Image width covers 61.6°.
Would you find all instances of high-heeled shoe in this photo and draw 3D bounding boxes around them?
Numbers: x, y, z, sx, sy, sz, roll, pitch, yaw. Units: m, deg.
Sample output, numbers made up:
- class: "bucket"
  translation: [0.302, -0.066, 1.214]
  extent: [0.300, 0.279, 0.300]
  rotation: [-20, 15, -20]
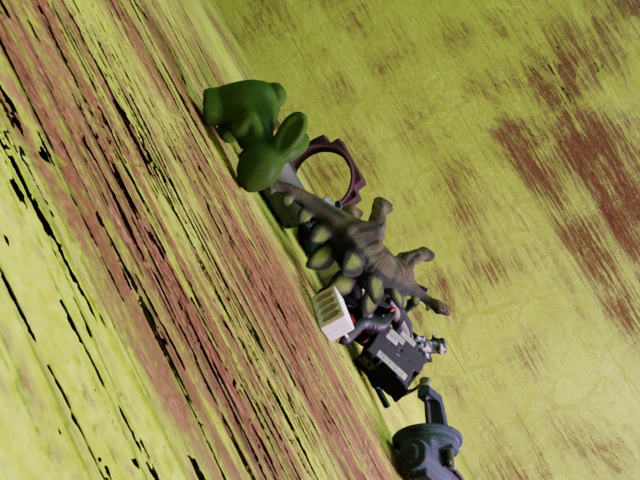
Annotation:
- class: "high-heeled shoe"
  translation: [0.134, 0.161, 1.148]
  extent: [0.145, 0.248, 0.086]
  rotation: [20, 19, 8]

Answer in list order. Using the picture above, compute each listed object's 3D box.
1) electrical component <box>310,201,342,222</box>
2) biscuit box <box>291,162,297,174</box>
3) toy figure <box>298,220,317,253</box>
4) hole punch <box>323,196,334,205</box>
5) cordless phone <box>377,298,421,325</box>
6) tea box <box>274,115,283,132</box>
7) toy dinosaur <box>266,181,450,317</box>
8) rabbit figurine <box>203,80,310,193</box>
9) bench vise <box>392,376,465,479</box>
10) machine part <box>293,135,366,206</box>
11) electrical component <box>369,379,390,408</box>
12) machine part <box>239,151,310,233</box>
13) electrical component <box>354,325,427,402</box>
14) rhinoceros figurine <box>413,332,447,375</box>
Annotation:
- class: "electrical component"
  translation: [0.005, -0.058, 1.224]
  extent: [0.078, 0.102, 0.045]
  rotation: [20, 58, -46]
- class: "biscuit box"
  translation: [-0.129, -0.232, 1.289]
  extent: [0.202, 0.063, 0.059]
  rotation: [60, 4, -20]
- class: "toy figure"
  translation: [0.010, 0.012, 1.214]
  extent: [0.180, 0.089, 0.082]
  rotation: [32, 22, -53]
- class: "hole punch"
  translation: [-0.010, -0.031, 1.330]
  extent: [0.142, 0.092, 0.116]
  rotation: [60, 41, -23]
- class: "cordless phone"
  translation: [0.194, 0.197, 1.471]
  extent: [0.088, 0.184, 0.146]
  rotation: [57, 5, 2]
- class: "tea box"
  translation: [-0.128, -0.241, 1.150]
  extent: [0.068, 0.098, 0.169]
  rotation: [61, 3, -5]
- class: "toy dinosaur"
  translation: [0.070, 0.013, 0.984]
  extent: [0.471, 0.105, 0.198]
  rotation: [39, 49, -14]
- class: "rabbit figurine"
  translation: [-0.096, -0.160, 0.869]
  extent: [0.121, 0.159, 0.170]
  rotation: [83, -5, -77]
- class: "bench vise"
  translation: [0.209, 0.362, 0.950]
  extent: [0.223, 0.129, 0.241]
  rotation: [37, 36, -28]
- class: "machine part"
  translation: [0.005, -0.160, 1.430]
  extent: [0.201, 0.201, 0.087]
  rotation: [62, 7, 9]
- class: "electrical component"
  translation: [0.127, 0.281, 1.108]
  extent: [0.119, 0.048, 0.074]
  rotation: [61, 5, 19]
- class: "machine part"
  translation: [-0.079, -0.109, 1.023]
  extent: [0.243, 0.079, 0.079]
  rotation: [58, 6, -21]
- class: "electrical component"
  translation: [0.141, 0.230, 1.047]
  extent: [0.115, 0.058, 0.134]
  rotation: [45, 34, 6]
- class: "rhinoceros figurine"
  translation: [0.243, 0.296, 1.435]
  extent: [0.073, 0.190, 0.112]
  rotation: [-111, -162, -63]
